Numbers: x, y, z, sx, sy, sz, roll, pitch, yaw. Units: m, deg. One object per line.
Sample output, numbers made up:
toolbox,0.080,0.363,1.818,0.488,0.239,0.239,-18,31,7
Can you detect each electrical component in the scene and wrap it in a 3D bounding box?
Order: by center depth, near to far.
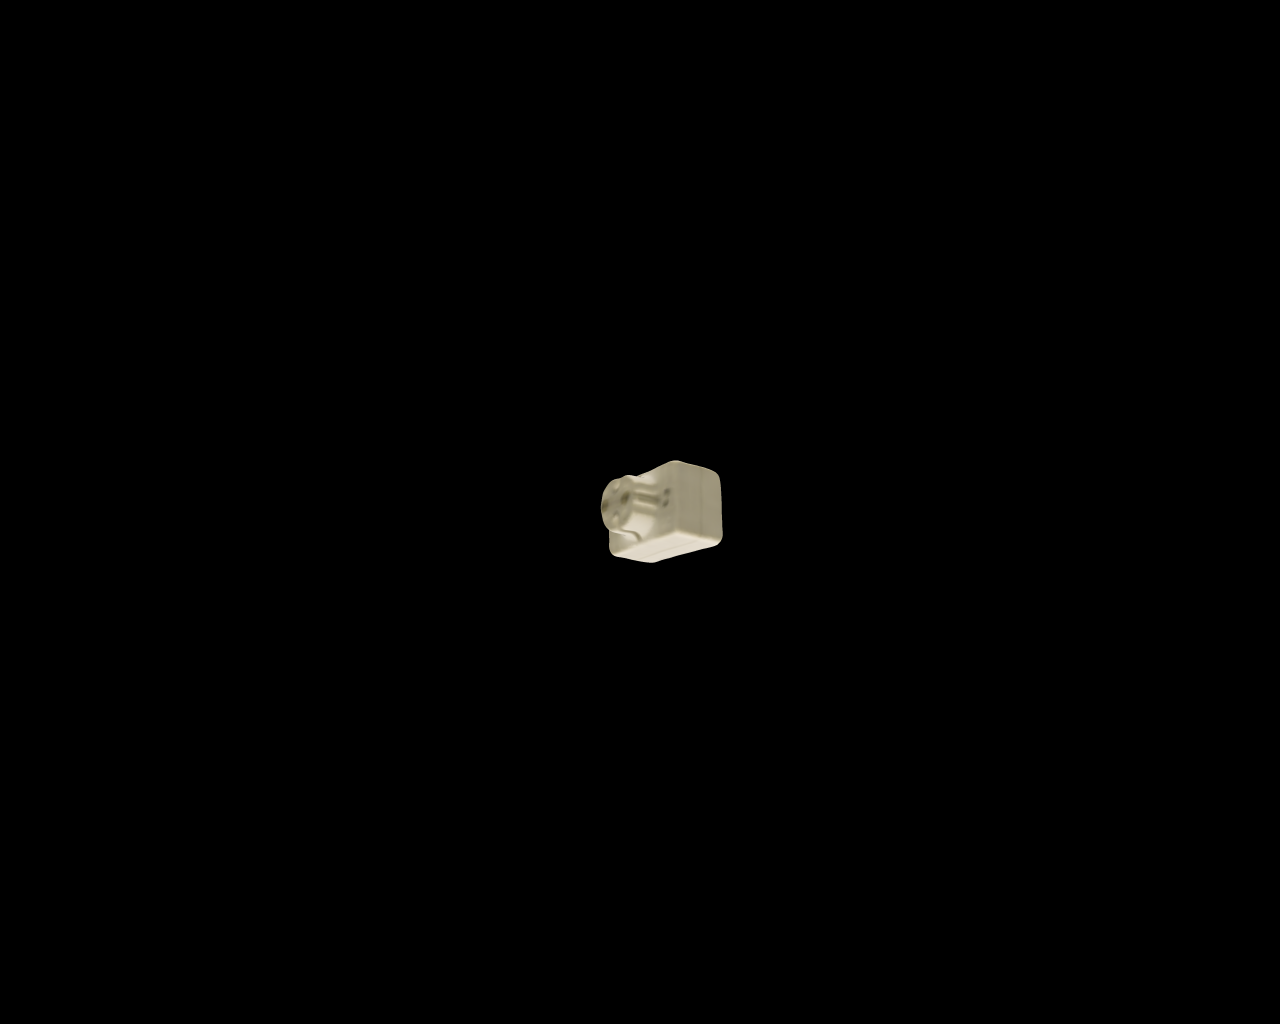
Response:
electrical component,0.001,-0.003,0.650,0.077,0.047,0.065,14,-22,-38
